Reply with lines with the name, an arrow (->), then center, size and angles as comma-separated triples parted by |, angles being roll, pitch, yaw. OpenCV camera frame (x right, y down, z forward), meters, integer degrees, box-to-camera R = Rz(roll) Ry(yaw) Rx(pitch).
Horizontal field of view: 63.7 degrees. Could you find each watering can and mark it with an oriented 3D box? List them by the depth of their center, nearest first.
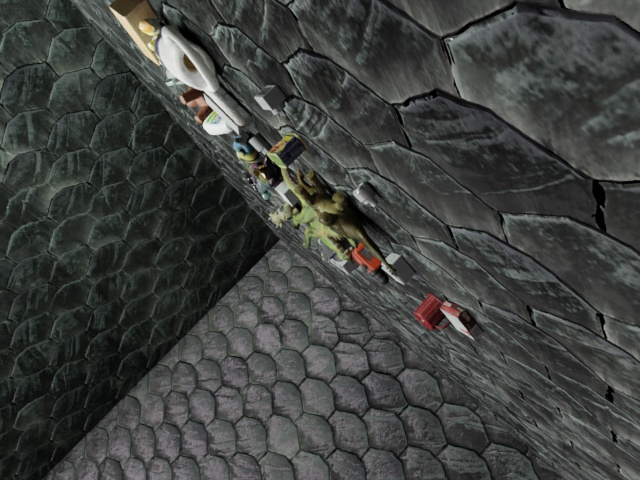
watering can -> -0.354, -0.479, 1.490 | 0.227, 0.104, 0.341 | 39, -10, 41

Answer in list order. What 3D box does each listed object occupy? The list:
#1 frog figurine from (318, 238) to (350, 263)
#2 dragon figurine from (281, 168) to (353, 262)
frog figurine -> 0.073, 0.013, 1.983 | 0.121, 0.138, 0.160 | -37, -14, 30
dragon figurine -> 0.005, -0.090, 1.797 | 0.124, 0.405, 0.242 | -39, 24, -32
